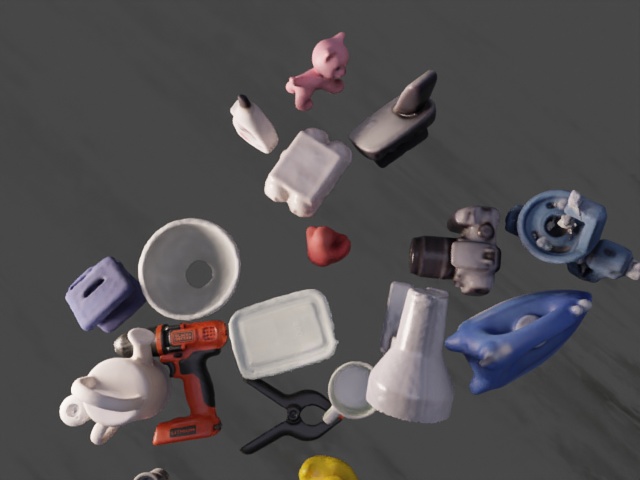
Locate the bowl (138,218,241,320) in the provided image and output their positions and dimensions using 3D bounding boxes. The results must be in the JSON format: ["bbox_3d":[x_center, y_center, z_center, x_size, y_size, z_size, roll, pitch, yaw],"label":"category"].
[{"bbox_3d":[-0.207,0.051,0.949,0.167,0.075,0.167,0,79,2],"label":"bowl"}]

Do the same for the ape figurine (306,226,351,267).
[{"bbox_3d":[0.009,0.003,0.941,0.077,0.092,0.076,42,83,10],"label":"ape figurine"}]

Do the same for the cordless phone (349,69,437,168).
[{"bbox_3d":[0.122,-0.206,0.931,0.147,0.185,0.094,-40,80,-5],"label":"cordless phone"}]

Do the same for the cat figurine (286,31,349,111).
[{"bbox_3d":[0.000,-0.296,0.988,0.128,0.118,0.067,-32,79,-4],"label":"cat figurine"}]

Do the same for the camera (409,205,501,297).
[{"bbox_3d":[0.216,0.013,0.926,0.136,0.101,0.143,5,79,4],"label":"camera"}]

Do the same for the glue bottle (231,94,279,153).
[{"bbox_3d":[-0.114,-0.200,0.945,0.078,0.173,0.037,31,82,8],"label":"glue bottle"}]

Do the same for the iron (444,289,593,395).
[{"bbox_3d":[0.329,0.136,0.877,0.258,0.141,0.118,-29,79,-3],"label":"iron"}]

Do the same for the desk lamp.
[{"bbox_3d":[0.138,0.154,0.844,0.118,0.213,0.203,9,79,5],"label":"desk lamp"}]

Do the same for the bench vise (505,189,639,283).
[{"bbox_3d":[0.403,-0.017,0.864,0.207,0.220,0.121,13,79,5],"label":"bench vise"}]

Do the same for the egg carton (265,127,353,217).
[{"bbox_3d":[-0.020,-0.117,0.978,0.107,0.069,0.150,33,82,8],"label":"egg carton"}]

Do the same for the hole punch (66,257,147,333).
[{"bbox_3d":[-0.358,0.089,0.939,0.109,0.091,0.101,-44,80,-6],"label":"hole punch"}]

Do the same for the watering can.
[{"bbox_3d":[-0.299,0.219,0.859,0.101,0.194,0.173,0,79,3],"label":"watering can"}]

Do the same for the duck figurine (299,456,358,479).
[{"bbox_3d":[0.015,0.376,0.870,0.104,0.086,0.077,31,82,8],"label":"duck figurine"}]
